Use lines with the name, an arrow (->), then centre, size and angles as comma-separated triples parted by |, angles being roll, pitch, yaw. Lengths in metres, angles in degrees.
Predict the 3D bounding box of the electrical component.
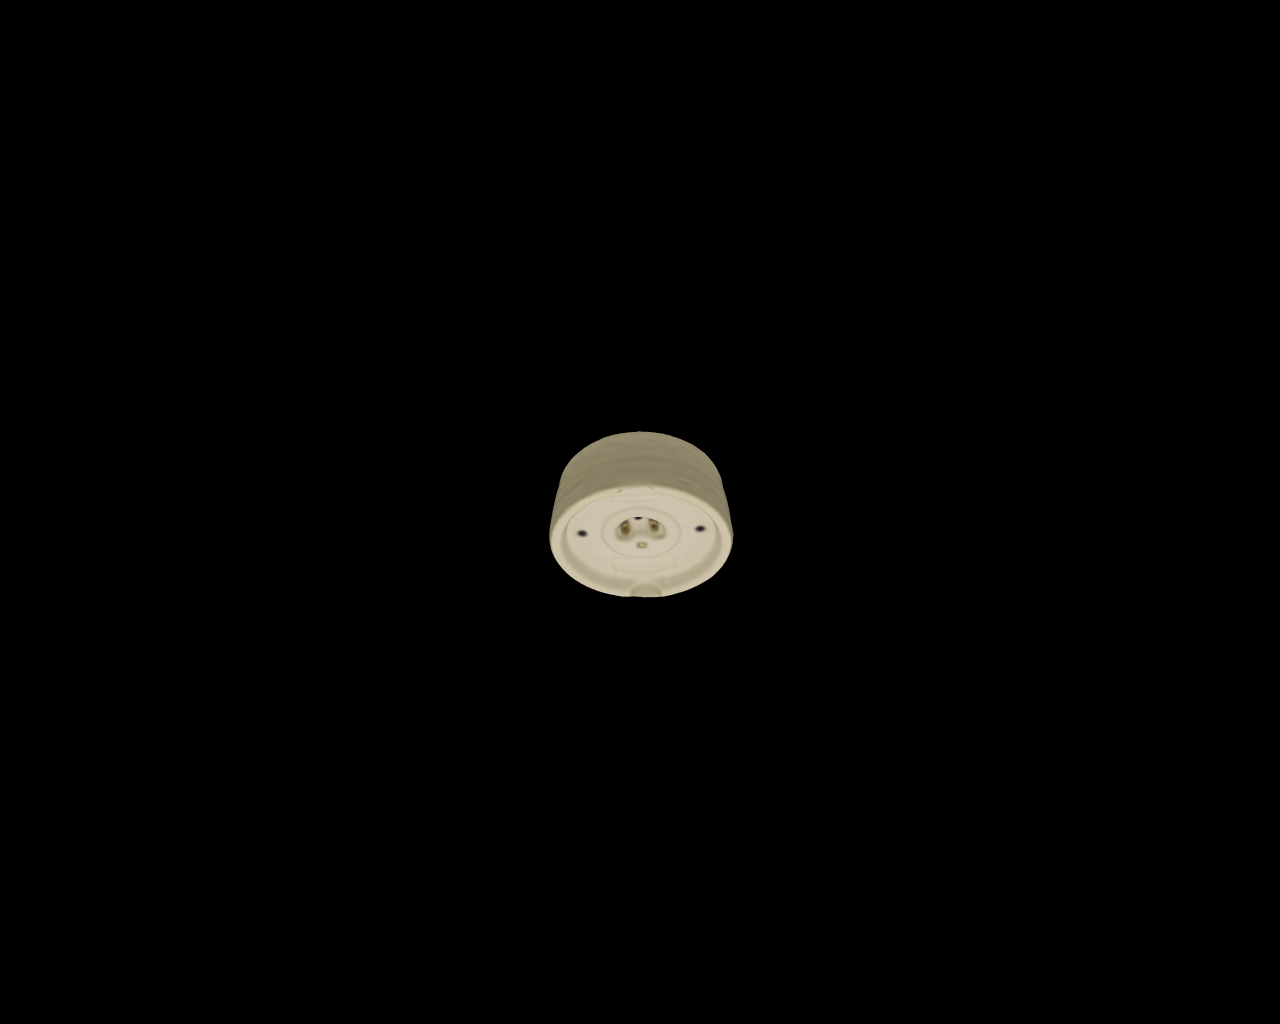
electrical component -> 0.001, -0.003, 0.650 | 0.108, 0.060, 0.108 | 0, -41, 0
